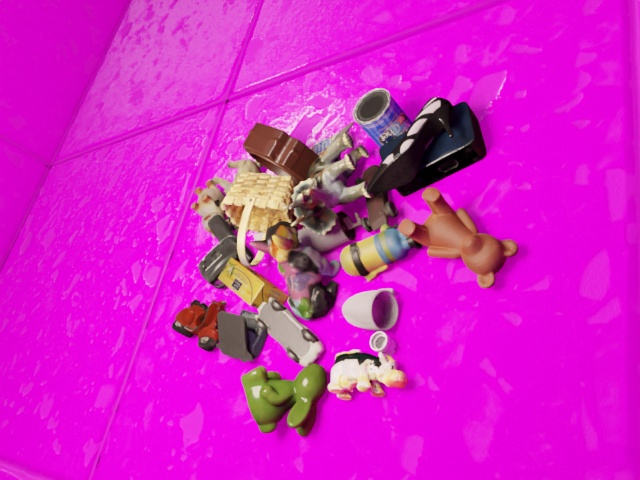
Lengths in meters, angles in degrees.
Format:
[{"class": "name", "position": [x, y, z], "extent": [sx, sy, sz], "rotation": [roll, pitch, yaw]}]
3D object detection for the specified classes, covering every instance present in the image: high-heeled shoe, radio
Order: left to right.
[{"class": "high-heeled shoe", "position": [0.189, -0.213, 1.179], "extent": [0.249, 0.086, 0.145], "rotation": [-33, 44, 18]}, {"class": "radio", "position": [0.254, -0.202, 1.223], "extent": [0.230, 0.073, 0.131], "rotation": [-27, 50, 27]}]

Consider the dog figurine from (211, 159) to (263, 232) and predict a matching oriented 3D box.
[{"class": "dog figurine", "position": [-0.208, -0.130, 1.566], "extent": [0.172, 0.121, 0.191], "rotation": [-43, 58, 15]}]

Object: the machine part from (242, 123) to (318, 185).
[{"class": "machine part", "position": [-0.092, -0.218, 1.433], "extent": [0.202, 0.200, 0.087], "rotation": [26, 84, 46]}]

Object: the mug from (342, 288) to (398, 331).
[{"class": "mug", "position": [0.104, 0.138, 1.131], "extent": [0.107, 0.080, 0.109], "rotation": [-8, 34, 47]}]

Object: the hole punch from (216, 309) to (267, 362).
[{"class": "hole punch", "position": [-0.188, 0.230, 1.325], "extent": [0.142, 0.092, 0.115], "rotation": [6, 98, 40]}]

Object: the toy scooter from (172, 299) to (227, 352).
[{"class": "toy scooter", "position": [-0.314, 0.209, 1.441], "extent": [0.184, 0.075, 0.135], "rotation": [18, 77, 42]}]

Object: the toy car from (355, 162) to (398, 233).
[{"class": "toy car", "position": [0.136, -0.100, 1.270], "extent": [0.089, 0.053, 0.202], "rotation": [-32, 43, 27]}]

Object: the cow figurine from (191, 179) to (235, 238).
[{"class": "cow figurine", "position": [-0.320, -0.084, 1.616], "extent": [0.085, 0.127, 0.195], "rotation": [-36, 32, 16]}]

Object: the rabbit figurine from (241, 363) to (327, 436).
[{"class": "rabbit figurine", "position": [-0.063, 0.324, 1.128], "extent": [0.170, 0.121, 0.159], "rotation": [-23, 53, 8]}]

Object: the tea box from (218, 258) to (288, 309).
[{"class": "tea box", "position": [-0.171, 0.118, 1.361], "extent": [0.170, 0.098, 0.068], "rotation": [31, 87, 45]}]

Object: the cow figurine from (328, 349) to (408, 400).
[{"class": "cow figurine", "position": [0.098, 0.259, 1.067], "extent": [0.167, 0.068, 0.098], "rotation": [-17, 48, 31]}]

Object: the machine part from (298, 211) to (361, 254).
[{"class": "machine part", "position": [-0.003, -0.004, 1.311], "extent": [0.243, 0.079, 0.079], "rotation": [-23, 51, 26]}]

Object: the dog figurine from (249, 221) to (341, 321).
[{"class": "dog figurine", "position": [-0.062, 0.065, 1.215], "extent": [0.109, 0.219, 0.191], "rotation": [-14, 55, 38]}]

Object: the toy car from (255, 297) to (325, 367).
[{"class": "toy car", "position": [-0.073, 0.209, 1.230], "extent": [0.202, 0.056, 0.073], "rotation": [38, 90, 34]}]

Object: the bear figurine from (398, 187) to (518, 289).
[{"class": "bear figurine", "position": [0.269, -0.002, 1.044], "extent": [0.120, 0.131, 0.196], "rotation": [-53, 37, 5]}]

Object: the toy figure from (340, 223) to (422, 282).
[{"class": "toy figure", "position": [0.128, 0.020, 1.174], "extent": [0.180, 0.089, 0.082], "rotation": [-26, 42, 29]}]

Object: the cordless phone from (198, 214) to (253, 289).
[{"class": "cordless phone", "position": [-0.285, 0.027, 1.485], "extent": [0.146, 0.088, 0.184], "rotation": [-42, 64, 10]}]

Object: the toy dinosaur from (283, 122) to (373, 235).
[{"class": "toy dinosaur", "position": [0.020, -0.151, 1.298], "extent": [0.192, 0.131, 0.405], "rotation": [-28, 24, 21]}]
